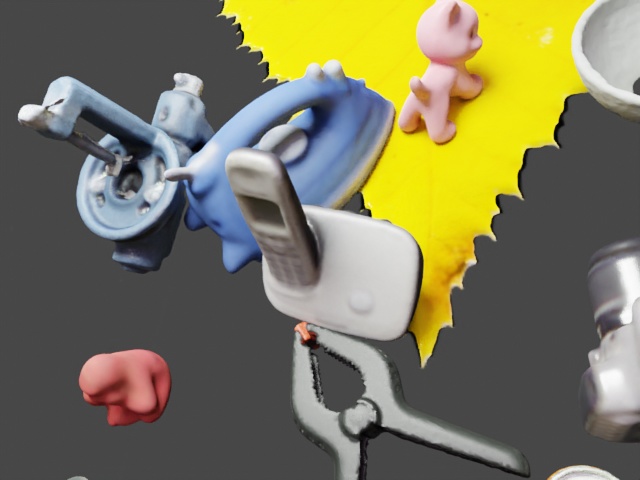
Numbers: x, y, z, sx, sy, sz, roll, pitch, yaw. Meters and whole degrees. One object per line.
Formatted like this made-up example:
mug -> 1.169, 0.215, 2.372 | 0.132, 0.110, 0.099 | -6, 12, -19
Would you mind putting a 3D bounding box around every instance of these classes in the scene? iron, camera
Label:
iron -> -0.031, -0.096, 0.562 | 0.258, 0.142, 0.118 | -44, 56, -10
camera -> 0.250, 0.062, 0.396 | 0.143, 0.101, 0.137 | -7, 58, 14

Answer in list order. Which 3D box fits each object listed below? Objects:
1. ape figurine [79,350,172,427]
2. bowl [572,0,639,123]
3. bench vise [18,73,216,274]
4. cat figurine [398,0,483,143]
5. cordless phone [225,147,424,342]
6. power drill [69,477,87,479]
ape figurine -> -0.176, 0.127, 0.504 | 0.077, 0.092, 0.076 | 27, 71, 30
bowl -> 0.318, -0.162, 0.527 | 0.167, 0.075, 0.167 | -8, 58, 14
bench vise -> -0.193, -0.098, 0.569 | 0.121, 0.220, 0.207 | -6, 58, 15
cat figurine -> 0.122, -0.185, 0.580 | 0.067, 0.118, 0.128 | 21, 68, 28
cordless phone -> 0.004, 0.002, 0.464 | 0.147, 0.185, 0.094 | 10, 63, 24
power drill -> -0.227, 0.206, 0.401 | 0.228, 0.209, 0.076 | 23, 69, 29
